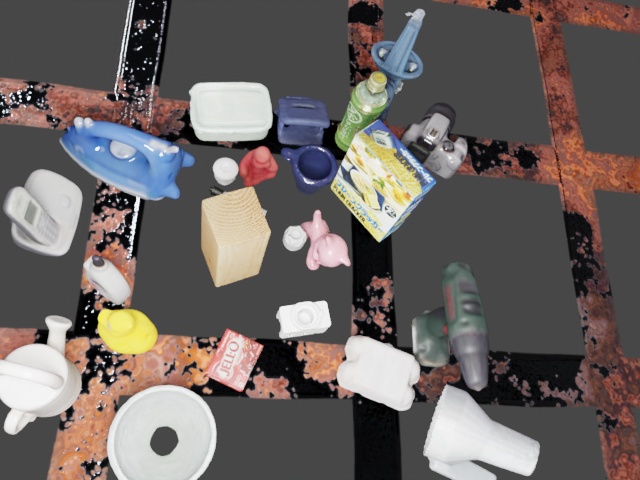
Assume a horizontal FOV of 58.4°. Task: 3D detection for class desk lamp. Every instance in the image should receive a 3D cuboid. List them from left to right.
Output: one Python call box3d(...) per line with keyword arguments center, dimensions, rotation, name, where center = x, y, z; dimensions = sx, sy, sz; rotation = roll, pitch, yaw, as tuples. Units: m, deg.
box3d(center=(0.255, 0.340, 0.962), dimensions=(0.203, 0.213, 0.118), rotation=(26, 66, -2), name="desk lamp")

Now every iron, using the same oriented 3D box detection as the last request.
box3d(center=(-0.371, -0.174, 1.063), dimensions=(0.258, 0.141, 0.119), rotation=(19, 66, -5), name="iron")

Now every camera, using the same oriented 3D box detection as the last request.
box3d(center=(0.263, -0.232, 1.252), dimensions=(0.143, 0.100, 0.137), rotation=(31, 65, 1), name="camera")

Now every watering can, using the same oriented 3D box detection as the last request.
box3d(center=(-0.433, 0.202, 0.871), dimensions=(0.101, 0.194, 0.173), rotation=(-1, 69, -13), name="watering can")

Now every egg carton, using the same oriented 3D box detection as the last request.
box3d(center=(0.108, 0.242, 1.047), dimensions=(0.150, 0.069, 0.107), rotation=(22, 66, -3), name="egg carton")

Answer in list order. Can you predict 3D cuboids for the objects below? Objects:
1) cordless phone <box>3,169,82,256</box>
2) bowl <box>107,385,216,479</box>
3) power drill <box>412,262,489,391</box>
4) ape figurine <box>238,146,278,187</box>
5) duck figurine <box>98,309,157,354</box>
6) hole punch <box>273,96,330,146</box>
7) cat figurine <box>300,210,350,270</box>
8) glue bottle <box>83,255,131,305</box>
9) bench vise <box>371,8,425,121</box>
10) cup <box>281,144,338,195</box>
box3d(center=(-0.475, -0.064, 0.972), dimensions=(0.094, 0.185, 0.147), rotation=(7, 67, -10), name="cordless phone")
box3d(center=(-0.253, 0.324, 0.929), dimensions=(0.167, 0.074, 0.167), rotation=(5, 68, -11), name="bowl")
box3d(center=(0.236, 0.166, 1.030), dimensions=(0.076, 0.208, 0.229), rotation=(4, 68, -11), name="power drill")
box3d(center=(-0.120, -0.154, 1.139), dimensions=(0.078, 0.092, 0.076), rotation=(13, 66, -7), name="ape figurine")
box3d(center=(-0.330, 0.149, 0.975), dimensions=(0.104, 0.086, 0.077), rotation=(25, 66, -2), name="duck figurine")
box3d(center=(-0.038, -0.260, 1.201), dimensions=(0.109, 0.091, 0.101), rotation=(2, 68, -12), name="hole punch")
box3d(center=(0.010, 0.004, 1.092), dimensions=(0.067, 0.117, 0.128), rotation=(-13, 72, -17), name="cat figurine")
box3d(center=(-0.361, 0.057, 0.957), dimensions=(0.078, 0.173, 0.037), rotation=(34, 66, 2), name="glue bottle")
box3d(center=(0.169, -0.367, 1.219), dimensions=(0.121, 0.219, 0.207), rotation=(9, 67, -9), name="bench vise")
box3d(center=(-0.030, -0.137, 1.151), dimensions=(0.118, 0.095, 0.092), rotation=(25, 66, -2), name="cup")
